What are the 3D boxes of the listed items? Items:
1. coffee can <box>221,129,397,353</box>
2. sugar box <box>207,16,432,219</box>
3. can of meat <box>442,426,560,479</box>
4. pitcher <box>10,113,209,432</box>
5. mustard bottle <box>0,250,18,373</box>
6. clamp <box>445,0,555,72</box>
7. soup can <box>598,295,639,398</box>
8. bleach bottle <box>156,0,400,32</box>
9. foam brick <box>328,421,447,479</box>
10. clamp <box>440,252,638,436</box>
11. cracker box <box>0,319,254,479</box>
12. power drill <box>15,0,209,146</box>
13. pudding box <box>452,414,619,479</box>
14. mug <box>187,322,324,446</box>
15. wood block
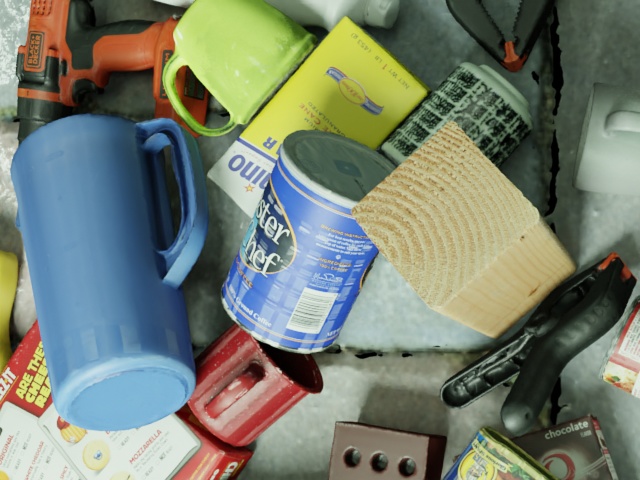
[{"bbox_3d":[-0.005,0.001,0.818,0.103,0.102,0.140,38,121,22],"label":"coffee can"},{"bbox_3d":[-0.002,-0.088,0.879,0.093,0.048,0.176,43,102,3],"label":"sugar box"},{"bbox_3d":[0.130,0.194,0.753,0.102,0.057,0.084,38,93,23],"label":"can of meat"},{"bbox_3d":[-0.164,0.020,0.858,0.144,0.149,0.243,-4,53,-20],"label":"pitcher"},{"bbox_3d":[-0.325,0.106,0.976,0.096,0.058,0.191,-6,77,19],"label":"mustard bottle"},{"bbox_3d":[0.155,-0.245,0.880,0.165,0.036,0.210,-17,76,17],"label":"clamp"},{"bbox_3d":[0.260,0.091,0.760,0.102,0.068,0.068,25,89,22],"label":"soup can"},{"bbox_3d":[-0.053,-0.227,0.928,0.251,0.068,0.102,22,56,21],"label":"bleach bottle"},{"bbox_3d":[0.053,0.172,0.829,0.078,0.051,0.053,5,82,20],"label":"foam brick"},{"bbox_3d":[0.169,0.076,0.775,0.171,0.120,0.039,-42,108,-2],"label":"clamp"},{"bbox_3d":[-0.188,0.183,0.905,0.214,0.072,0.164,35,92,23],"label":"cracker box"},{"bbox_3d":[-0.193,-0.138,0.964,0.188,0.057,0.184,9,96,23],"label":"power drill"},{"bbox_3d":[0.165,0.189,0.791,0.114,0.039,0.090,-21,73,16],"label":"pudding box"},{"bbox_3d":[-0.060,0.113,0.850,0.081,0.117,0.093,-42,90,13],"label":"mug"},{"bbox_3d":[0.110,0.002,0.757,0.091,0.206,0.090,-42,69,8],"label":"wood block"}]
